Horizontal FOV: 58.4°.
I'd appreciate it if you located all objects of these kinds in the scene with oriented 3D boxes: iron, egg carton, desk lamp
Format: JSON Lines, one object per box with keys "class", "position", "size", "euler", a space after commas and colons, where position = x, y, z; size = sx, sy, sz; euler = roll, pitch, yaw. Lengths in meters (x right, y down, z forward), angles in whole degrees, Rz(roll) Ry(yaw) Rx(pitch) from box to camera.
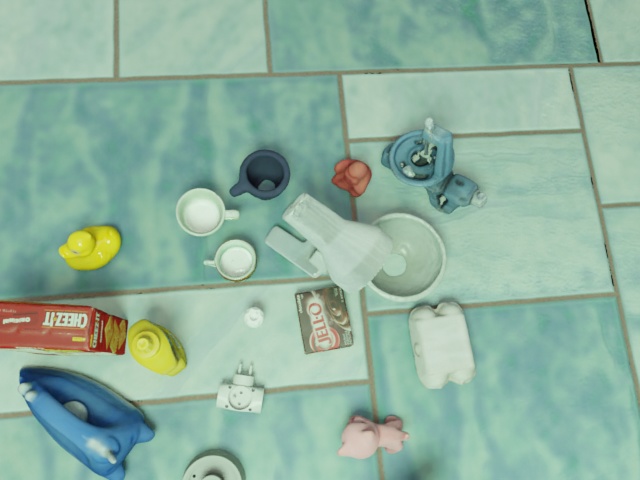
{"class": "iron", "position": [-0.402, 0.280, 0.915], "size": [0.258, 0.141, 0.119], "euler": [33, 75, 3]}
{"class": "egg carton", "position": [0.219, 0.190, 1.038], "size": [0.107, 0.069, 0.150], "euler": [-9, 77, -8]}
{"class": "desk lamp", "position": [0.009, 0.004, 0.988], "size": [0.203, 0.213, 0.118], "euler": [34, 76, 3]}

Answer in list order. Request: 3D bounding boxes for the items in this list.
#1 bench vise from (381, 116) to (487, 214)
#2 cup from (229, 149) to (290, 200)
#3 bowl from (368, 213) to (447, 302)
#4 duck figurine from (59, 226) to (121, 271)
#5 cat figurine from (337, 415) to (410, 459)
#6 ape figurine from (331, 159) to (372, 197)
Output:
{"class": "bench vise", "position": [0.224, -0.145, 1.043], "size": [0.207, 0.219, 0.121], "euler": [18, 75, -1]}
{"class": "cup", "position": [-0.113, -0.103, 1.063], "size": [0.118, 0.095, 0.091], "euler": [-32, 81, -12]}
{"class": "bowl", "position": [0.144, 0.038, 1.065], "size": [0.167, 0.074, 0.167], "euler": [1, 76, -5]}
{"class": "duck figurine", "position": [-0.409, 0.007, 1.010], "size": [0.105, 0.086, 0.077], "euler": [-28, 80, -11]}
{"class": "cat figurine", "position": [0.088, 0.333, 0.965], "size": [0.128, 0.117, 0.067], "euler": [0, 76, -6]}
{"class": "ape figurine", "position": [0.066, -0.124, 1.088], "size": [0.076, 0.092, 0.078], "euler": [-17, 78, -9]}
